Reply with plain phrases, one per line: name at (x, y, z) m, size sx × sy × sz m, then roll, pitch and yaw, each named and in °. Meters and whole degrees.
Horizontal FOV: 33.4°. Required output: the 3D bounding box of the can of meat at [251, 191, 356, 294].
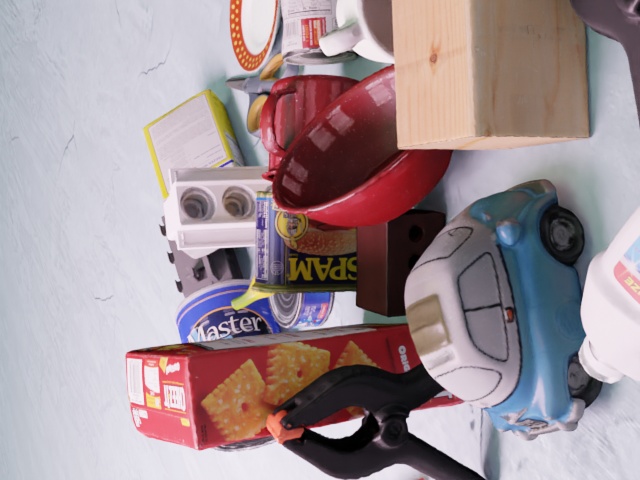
can of meat at (-0.006, 0.001, 0.897) m, size 0.058 × 0.102 × 0.084 m, roll -176°, pitch 87°, yaw -66°

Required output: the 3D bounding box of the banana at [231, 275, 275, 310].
banana at (-0.031, -0.029, 0.974) m, size 0.037 × 0.070 × 0.197 m, roll 55°, pitch -136°, yaw -57°

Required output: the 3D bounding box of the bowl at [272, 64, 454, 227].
bowl at (0.044, -0.062, 0.784) m, size 0.162 × 0.055 × 0.162 m, roll -32°, pitch 29°, yaw 19°

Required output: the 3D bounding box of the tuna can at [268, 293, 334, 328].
tuna can at (-0.020, 0.040, 1.006) m, size 0.086 × 0.033 × 0.086 m, roll 178°, pitch 90°, yaw -65°

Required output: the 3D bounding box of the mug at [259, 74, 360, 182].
mug at (-0.009, -0.092, 0.886) m, size 0.093 × 0.117 × 0.081 m, roll -3°, pitch 84°, yaw 40°

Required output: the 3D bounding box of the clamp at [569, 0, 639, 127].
clamp at (0.179, -0.125, 0.573) m, size 0.210 × 0.036 × 0.165 m, roll -119°, pitch 34°, yaw -41°

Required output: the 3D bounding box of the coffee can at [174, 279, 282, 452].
coffee can at (-0.080, 0.125, 1.060) m, size 0.103 × 0.102 × 0.140 m, roll 120°, pitch 140°, yaw -48°

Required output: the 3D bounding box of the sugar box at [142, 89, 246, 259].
sugar box at (-0.128, -0.073, 1.160) m, size 0.093 × 0.048 × 0.176 m, roll -30°, pitch 57°, yaw 13°

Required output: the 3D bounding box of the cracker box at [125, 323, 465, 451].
cracker box at (-0.023, 0.106, 0.810) m, size 0.164 × 0.213 × 0.072 m, roll 168°, pitch 97°, yaw -65°

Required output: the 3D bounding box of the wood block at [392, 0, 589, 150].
wood block at (0.103, -0.163, 0.668) m, size 0.091 × 0.090 × 0.206 m, roll 0°, pitch 92°, yaw 64°

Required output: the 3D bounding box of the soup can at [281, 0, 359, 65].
soup can at (-0.002, -0.205, 0.909) m, size 0.069 × 0.068 × 0.102 m, roll 177°, pitch 90°, yaw -65°

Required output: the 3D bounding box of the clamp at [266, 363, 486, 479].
clamp at (0.051, 0.112, 0.724) m, size 0.039 × 0.171 × 0.120 m, roll -167°, pitch 85°, yaw -67°

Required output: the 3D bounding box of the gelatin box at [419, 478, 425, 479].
gelatin box at (0.063, 0.238, 0.855) m, size 0.089 × 0.030 × 0.073 m, roll 129°, pitch 134°, yaw -54°

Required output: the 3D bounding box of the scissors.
scissors at (-0.073, -0.142, 1.097) m, size 0.202 × 0.016 × 0.096 m, roll -9°, pitch 63°, yaw 64°

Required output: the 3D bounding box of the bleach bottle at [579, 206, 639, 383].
bleach bottle at (0.199, 0.008, 0.507) m, size 0.103 × 0.068 × 0.251 m, roll 54°, pitch 148°, yaw 19°

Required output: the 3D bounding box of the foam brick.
foam brick at (0.061, 0.015, 0.813) m, size 0.051 × 0.052 × 0.078 m, roll -169°, pitch 77°, yaw -64°
